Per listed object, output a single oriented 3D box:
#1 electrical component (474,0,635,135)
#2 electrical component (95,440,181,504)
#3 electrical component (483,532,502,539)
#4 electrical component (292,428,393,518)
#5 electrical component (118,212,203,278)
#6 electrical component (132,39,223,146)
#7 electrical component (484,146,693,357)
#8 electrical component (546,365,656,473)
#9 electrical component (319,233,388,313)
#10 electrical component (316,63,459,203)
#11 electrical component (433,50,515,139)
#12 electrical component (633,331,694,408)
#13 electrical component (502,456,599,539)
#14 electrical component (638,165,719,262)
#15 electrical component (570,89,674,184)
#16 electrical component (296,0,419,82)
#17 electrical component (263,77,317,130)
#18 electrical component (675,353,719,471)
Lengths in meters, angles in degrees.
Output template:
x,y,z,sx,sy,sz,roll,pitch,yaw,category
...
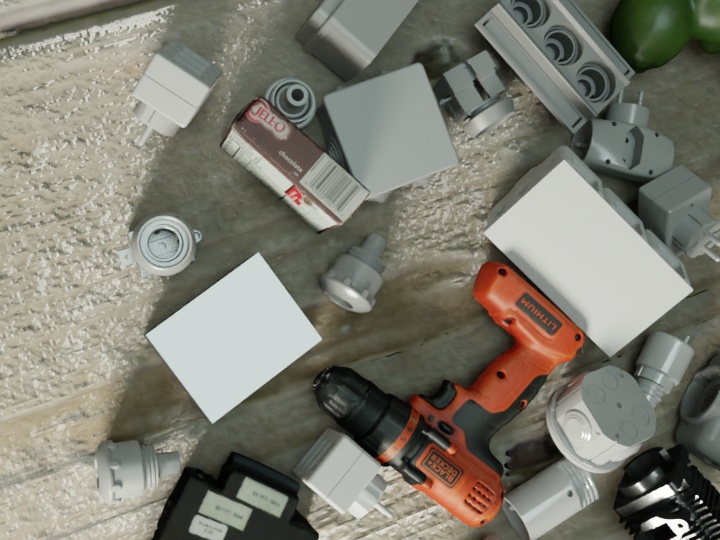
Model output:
x,y,z,sx,sy,sz,roll,pitch,yaw,category
0.159,-0.182,0.903,0.079,0.063,0.121,-44,97,-12,electrical component
-0.168,0.150,0.815,0.062,0.048,0.048,-5,88,-20,electrical component
0.106,0.269,0.873,0.077,0.044,0.079,-41,97,-13,electrical component
-0.005,0.168,0.841,0.077,0.066,0.047,42,79,-8,electrical component
-0.151,-0.019,0.823,0.066,0.055,0.048,-18,91,-14,electrical component
-0.149,-0.129,0.829,0.047,0.065,0.076,33,109,-10,electrical component
0.187,-0.017,0.888,0.150,0.061,0.089,44,111,-8,electrical component
0.199,0.122,0.887,0.080,0.051,0.080,16,52,-21,electrical component
0.000,0.000,0.865,0.048,0.048,0.062,34,73,-9,electrical component
0.020,-0.109,0.873,0.100,0.048,0.099,-22,92,-14,electrical component
0.097,-0.144,0.896,0.066,0.048,0.055,-31,86,-13,electrical component
0.255,0.089,0.922,0.040,0.040,0.078,32,80,-10,electrical component
0.162,0.186,0.892,0.081,0.043,0.043,-29,94,-13,electrical component
0.276,-0.036,0.905,0.047,0.065,0.076,-29,49,-13,electrical component
0.228,-0.119,0.926,0.077,0.043,0.079,12,84,-13,electrical component
0.007,-0.216,0.862,0.057,0.078,0.113,39,79,-11,electrical component
-0.055,-0.131,0.849,0.043,0.062,0.043,1,86,-14,electrical component
0.318,0.121,0.928,0.059,0.054,0.095,31,80,-10,electrical component
